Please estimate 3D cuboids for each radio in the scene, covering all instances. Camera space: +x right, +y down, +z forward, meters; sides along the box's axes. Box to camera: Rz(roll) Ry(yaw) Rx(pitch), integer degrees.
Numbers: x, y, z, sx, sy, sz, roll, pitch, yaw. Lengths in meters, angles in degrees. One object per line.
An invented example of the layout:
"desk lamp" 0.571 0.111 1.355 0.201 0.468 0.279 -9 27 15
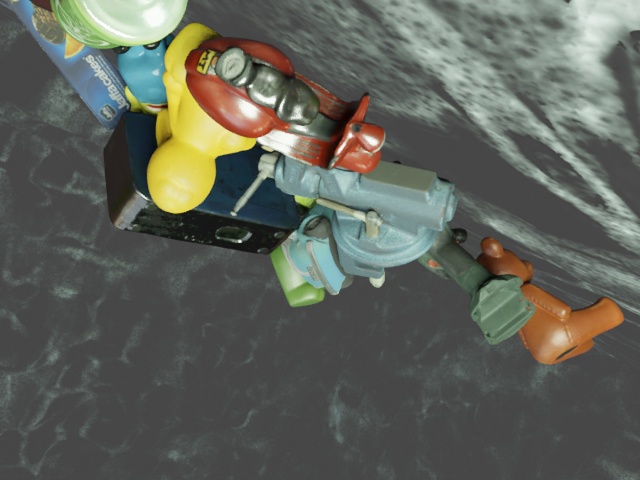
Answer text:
"radio" -0.139 -0.063 0.663 0.229 0.073 0.131 10 -128 -36

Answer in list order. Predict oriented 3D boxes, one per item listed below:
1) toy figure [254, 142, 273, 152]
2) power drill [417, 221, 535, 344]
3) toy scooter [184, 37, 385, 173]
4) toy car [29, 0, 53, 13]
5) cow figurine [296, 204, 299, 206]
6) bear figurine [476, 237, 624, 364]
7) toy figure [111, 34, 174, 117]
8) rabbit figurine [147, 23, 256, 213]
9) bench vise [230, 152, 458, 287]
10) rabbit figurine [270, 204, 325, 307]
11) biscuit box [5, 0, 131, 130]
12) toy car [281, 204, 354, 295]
"toy figure" -0.092 -0.161 0.711 0.064 0.058 0.154 45 -169 32
"power drill" 0.192 0.038 0.727 0.231 0.086 0.207 49 -171 -44
"toy scooter" -0.016 -0.101 0.423 0.184 0.075 0.135 25 -177 -21
"toy car" -0.267 -0.254 0.477 0.089 0.053 0.202 19 178 -2
"cow figurine" -0.022 -0.035 1.128 0.098 0.068 0.167 35 179 -1
"bear figurine" 0.316 0.082 0.799 0.132 0.120 0.196 -15 -127 -21
"toy figure" -0.188 -0.191 0.641 0.082 0.089 0.180 20 158 9
"rabbit figurine" -0.128 -0.112 0.550 0.122 0.173 0.162 24 179 -28
"bench vise" 0.038 -0.023 0.613 0.224 0.129 0.240 5 145 13
"rabbit figurine" 0.009 0.013 0.884 0.121 0.170 0.159 57 -169 -82
"biscuit box" -0.327 -0.247 0.726 0.202 0.063 0.059 56 170 -21
"toy car" -0.002 -0.002 0.757 0.103 0.162 0.109 -7 127 29
